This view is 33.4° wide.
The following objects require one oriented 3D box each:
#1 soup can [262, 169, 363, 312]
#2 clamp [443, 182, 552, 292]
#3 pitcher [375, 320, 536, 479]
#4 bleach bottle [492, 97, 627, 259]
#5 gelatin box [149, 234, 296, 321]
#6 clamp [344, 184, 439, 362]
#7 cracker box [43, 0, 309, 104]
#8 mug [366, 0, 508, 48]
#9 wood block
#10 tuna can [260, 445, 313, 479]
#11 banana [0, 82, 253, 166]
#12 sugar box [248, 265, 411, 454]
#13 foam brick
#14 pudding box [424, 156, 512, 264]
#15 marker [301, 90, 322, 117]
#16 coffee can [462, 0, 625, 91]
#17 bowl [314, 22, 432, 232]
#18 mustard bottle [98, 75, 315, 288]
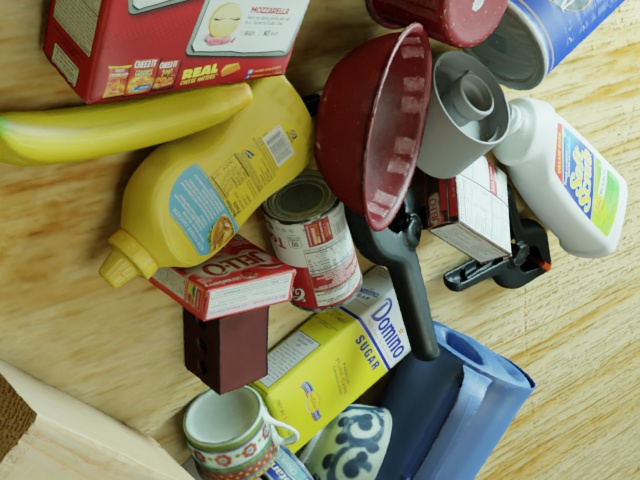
[{"bbox_3d":[-0.006,0.001,0.884,0.068,0.069,0.102,-36,135,-24],"label":"soup can"},{"bbox_3d":[0.199,0.000,1.119,0.171,0.039,0.120,4,117,-52],"label":"clamp"},{"bbox_3d":[0.104,0.214,1.081,0.149,0.145,0.243,19,103,-44],"label":"pitcher"},{"bbox_3d":[0.235,-0.068,1.084,0.250,0.068,0.102,30,72,-49],"label":"bleach bottle"},{"bbox_3d":[-0.075,0.027,0.825,0.089,0.073,0.030,-12,121,-41],"label":"gelatin box"},{"bbox_3d":[0.071,0.003,0.953,0.209,0.036,0.164,40,53,-46],"label":"clamp"},{"bbox_3d":[-0.071,-0.197,0.652,0.163,0.072,0.214,-16,140,-40],"label":"cracker box"},{"bbox_3d":[0.088,-0.202,0.840,0.117,0.082,0.093,-2,115,-45],"label":"mug"},{"bbox_3d":[-0.188,0.174,0.789,0.090,0.091,0.205,-53,141,-5],"label":"wood block"},{"bbox_3d":[-0.040,0.219,0.974,0.033,0.086,0.086,-39,137,-25],"label":"tuna can"},{"bbox_3d":[-0.138,-0.075,0.702,0.197,0.070,0.037,-15,94,-37],"label":"banana"},{"bbox_3d":[0.014,0.111,0.992,0.176,0.048,0.093,-36,135,-23],"label":"sugar box"},{"bbox_3d":[-0.077,0.077,0.872,0.051,0.053,0.078,-22,127,-36],"label":"foam brick"},{"bbox_3d":[0.138,-0.037,0.998,0.113,0.039,0.090,26,57,-49],"label":"pudding box"},{"bbox_3d":[0.023,-0.122,0.874,0.120,0.020,0.020,-26,131,-33],"label":"marker"},{"bbox_3d":[0.198,-0.213,0.930,0.140,0.103,0.102,-43,138,-18],"label":"coffee can"},{"bbox_3d":[0.037,-0.090,0.821,0.162,0.055,0.162,13,90,-73],"label":"bowl"},{"bbox_3d":[-0.088,-0.037,0.783,0.191,0.058,0.096,-46,141,-15],"label":"mustard bottle"}]
